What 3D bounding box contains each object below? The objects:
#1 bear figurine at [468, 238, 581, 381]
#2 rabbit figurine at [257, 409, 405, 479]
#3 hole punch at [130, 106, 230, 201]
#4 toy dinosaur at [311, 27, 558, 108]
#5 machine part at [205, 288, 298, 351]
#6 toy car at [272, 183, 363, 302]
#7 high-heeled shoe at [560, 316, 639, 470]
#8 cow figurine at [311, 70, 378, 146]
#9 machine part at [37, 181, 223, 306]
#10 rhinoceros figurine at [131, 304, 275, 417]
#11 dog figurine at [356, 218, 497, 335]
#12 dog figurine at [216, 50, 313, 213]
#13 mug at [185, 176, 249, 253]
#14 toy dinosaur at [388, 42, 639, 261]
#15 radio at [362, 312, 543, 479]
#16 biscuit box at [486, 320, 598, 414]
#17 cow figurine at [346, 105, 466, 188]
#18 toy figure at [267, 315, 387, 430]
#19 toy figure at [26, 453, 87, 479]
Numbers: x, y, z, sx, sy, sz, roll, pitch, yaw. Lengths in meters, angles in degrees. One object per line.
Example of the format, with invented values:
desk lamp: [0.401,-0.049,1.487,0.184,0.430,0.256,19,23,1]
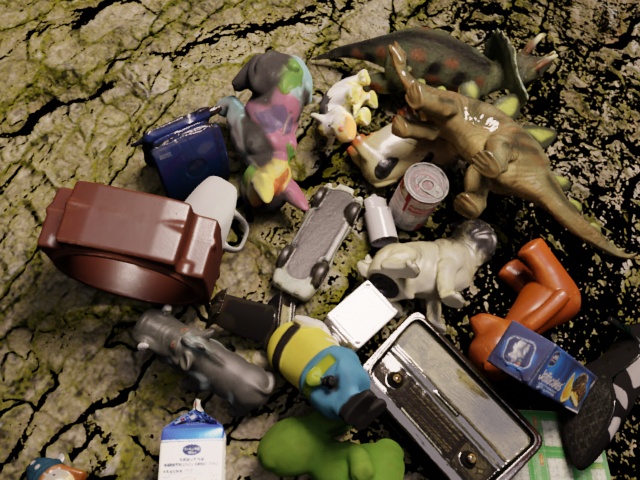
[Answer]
bear figurine: [0.269,0.109,0.768,0.196,0.120,0.132,-31,70,-15]
rabbit figurine: [0.013,0.263,0.653,0.170,0.121,0.159,27,59,4]
hole punch: [-0.198,-0.124,0.803,0.142,0.115,0.092,-26,80,-18]
toy dinosaur: [0.189,-0.289,0.892,0.405,0.192,0.131,13,62,-4]
machine part: [-0.088,0.104,0.731,0.139,0.039,0.084,19,67,-36]
toy car: [-0.002,-0.002,0.807,0.074,0.056,0.202,25,63,9]
high-heeled shoe: [0.431,0.224,0.771,0.145,0.086,0.248,34,72,-23]
cow figurine: [0.029,-0.206,0.864,0.098,0.068,0.167,-11,32,29]
machine part: [-0.230,0.016,0.682,0.201,0.201,0.087,11,67,-4]
rhinoceros figurine: [-0.150,0.155,0.682,0.190,0.112,0.073,33,67,-3]
dog figurine: [0.166,0.022,0.810,0.172,0.121,0.190,33,51,3]
dog figurine: [-0.066,-0.148,0.803,0.108,0.191,0.219,9,50,-42]
mug: [-0.153,-0.035,0.787,0.109,0.081,0.107,24,59,-10]
toy dinosaur: [0.265,-0.122,0.780,0.198,0.105,0.471,-31,78,-35]
radio: [0.158,0.223,0.711,0.131,0.073,0.230,-38,72,-20]
biscuit box: [0.287,0.164,0.680,0.063,0.202,0.059,33,91,45]
cow figurine: [0.154,-0.150,0.877,0.195,0.085,0.127,-31,91,-12]
toy figure: [0.000,0.158,0.656,0.089,0.082,0.180,-25,36,-18]
toy figure: [-0.283,0.304,0.625,0.154,0.057,0.064,35,27,9]
